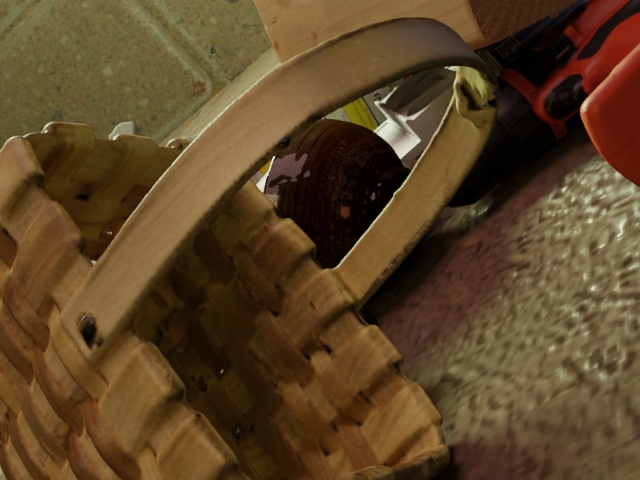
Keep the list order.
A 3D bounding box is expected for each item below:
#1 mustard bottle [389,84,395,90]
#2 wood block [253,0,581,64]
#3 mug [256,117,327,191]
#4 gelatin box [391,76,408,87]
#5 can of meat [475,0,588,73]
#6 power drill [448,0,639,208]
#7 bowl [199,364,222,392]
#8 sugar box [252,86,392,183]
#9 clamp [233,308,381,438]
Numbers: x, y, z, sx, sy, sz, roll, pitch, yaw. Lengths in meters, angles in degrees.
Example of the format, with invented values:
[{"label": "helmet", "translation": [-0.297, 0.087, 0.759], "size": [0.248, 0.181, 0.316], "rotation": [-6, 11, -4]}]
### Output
[{"label": "mustard bottle", "translation": [0.019, -0.156, 0.968], "size": [0.096, 0.058, 0.191], "rotation": [-65, -16, 9]}, {"label": "wood block", "translation": [0.054, -0.153, 0.663], "size": [0.090, 0.090, 0.206], "rotation": [-29, 10, -28]}, {"label": "mug", "translation": [0.005, -0.026, 0.743], "size": [0.081, 0.093, 0.117], "rotation": [-47, -18, 1]}, {"label": "gelatin box", "translation": [0.103, -0.181, 0.982], "size": [0.089, 0.030, 0.073], "rotation": [-45, -13, -6]}, {"label": "can of meat", "translation": [0.146, -0.133, 0.712], "size": [0.084, 0.057, 0.102], "rotation": [-38, 14, 7]}, {"label": "power drill", "translation": [0.139, -0.075, 0.546], "size": [0.184, 0.057, 0.188], "rotation": [-44, 14, 2]}, {"label": "bowl", "translation": [-0.070, 0.058, 0.635], "size": [0.162, 0.055, 0.162], "rotation": [-50, -2, -3]}, {"label": "sugar box", "translation": [-0.001, -0.077, 0.878], "size": [0.093, 0.048, 0.175], "rotation": [-31, -3, 31]}, {"label": "clamp", "translation": [-0.056, 0.112, 0.571], "size": [0.210, 0.036, 0.164], "rotation": [-47, 5, -5]}]
